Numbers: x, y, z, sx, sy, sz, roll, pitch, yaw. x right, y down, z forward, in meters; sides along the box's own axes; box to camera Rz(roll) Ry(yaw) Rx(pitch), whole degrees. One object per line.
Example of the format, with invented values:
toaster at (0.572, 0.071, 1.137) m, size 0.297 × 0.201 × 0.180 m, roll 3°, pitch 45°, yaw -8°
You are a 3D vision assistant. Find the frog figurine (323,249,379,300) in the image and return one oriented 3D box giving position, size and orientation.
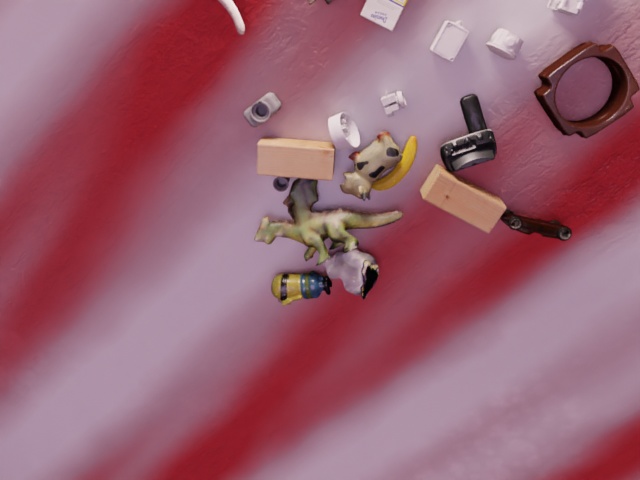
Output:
frog figurine at (0.088, 0.090, 1.531) m, size 0.160 × 0.124 × 0.134 m, roll 17°, pitch 127°, yaw 37°

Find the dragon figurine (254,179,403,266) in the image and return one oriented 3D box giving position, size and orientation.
dragon figurine at (0.004, -0.074, 1.468) m, size 0.409 × 0.123 × 0.241 m, roll -28°, pitch 98°, yaw 7°

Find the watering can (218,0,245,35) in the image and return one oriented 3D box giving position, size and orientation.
watering can at (-0.282, -0.684, 1.252) m, size 0.224 × 0.106 × 0.342 m, roll 3°, pitch 110°, yaw 5°
